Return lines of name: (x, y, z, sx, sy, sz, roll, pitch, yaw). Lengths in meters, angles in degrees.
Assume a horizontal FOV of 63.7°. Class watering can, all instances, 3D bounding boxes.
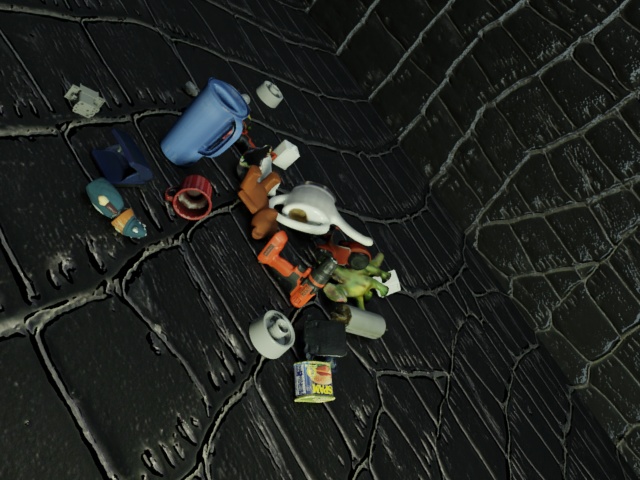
watering can: (0.005, -0.082, 1.631, 0.348, 0.101, 0.229, 17, 35, 0)

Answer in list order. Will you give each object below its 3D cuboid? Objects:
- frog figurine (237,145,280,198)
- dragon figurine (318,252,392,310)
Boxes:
frog figurine: (-0.189, -0.209, 1.618, 0.122, 0.140, 0.156, -1, -30, 10)
dragon figurine: (0.099, 0.095, 1.668, 0.242, 0.120, 0.419, 37, 28, -10)
